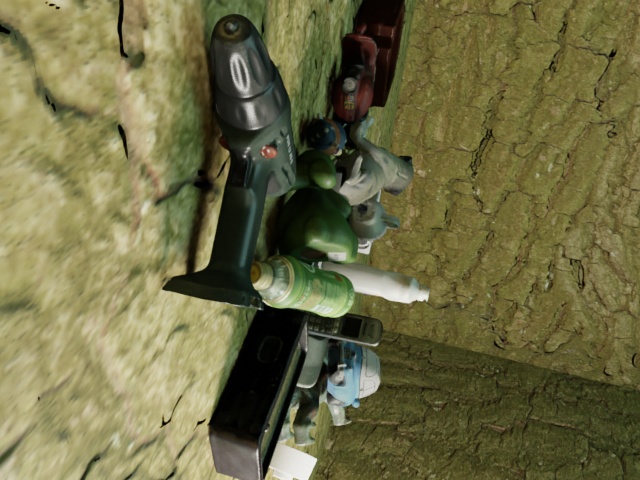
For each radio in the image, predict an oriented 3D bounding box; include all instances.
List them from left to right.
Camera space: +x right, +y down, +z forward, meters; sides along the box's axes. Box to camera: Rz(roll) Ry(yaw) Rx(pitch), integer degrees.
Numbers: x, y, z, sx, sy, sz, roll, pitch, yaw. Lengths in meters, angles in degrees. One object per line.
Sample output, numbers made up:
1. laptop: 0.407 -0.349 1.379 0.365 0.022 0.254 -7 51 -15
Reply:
1. radio: -0.079 0.210 0.768 0.131 0.073 0.230 93 12 -47

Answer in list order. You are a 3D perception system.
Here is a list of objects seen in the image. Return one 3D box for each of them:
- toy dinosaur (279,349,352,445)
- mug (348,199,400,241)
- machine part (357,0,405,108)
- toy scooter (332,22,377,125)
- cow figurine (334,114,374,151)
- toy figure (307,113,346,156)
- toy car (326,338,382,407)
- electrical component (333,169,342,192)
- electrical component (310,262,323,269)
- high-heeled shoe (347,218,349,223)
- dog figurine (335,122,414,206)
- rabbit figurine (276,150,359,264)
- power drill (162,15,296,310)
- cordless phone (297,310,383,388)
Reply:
1. toy dinosaur: -0.034 0.290 1.064 0.404 0.131 0.192 27 51 -71
2. mug: 0.104 -0.042 1.077 0.107 0.110 0.080 40 67 -73
3. machine part: 0.122 -0.409 1.164 0.201 0.087 0.201 89 15 -50
4. toy scooter: 0.067 -0.311 0.982 0.135 0.075 0.184 86 15 -63
5. cow figurine: 0.066 -0.225 1.116 0.167 0.068 0.098 64 45 -70
6. toy figure: 0.010 -0.165 0.864 0.057 0.064 0.154 -56 176 13
7. toy car: 0.063 0.241 1.000 0.161 0.103 0.109 94 -2 -51
8. electrical component: -0.002 -0.088 0.888 0.045 0.078 0.102 -119 -138 -68
9. electrical component: -0.032 0.046 0.900 0.134 0.058 0.115 75 31 -72
10. high-heeled shoe: -0.002 -0.003 1.020 0.145 0.086 0.249 -63 168 20
11. dog figurine: 0.101 -0.108 1.011 0.121 0.190 0.172 -4 -115 53
12. rabbit figurine: -0.017 -0.059 0.781 0.159 0.121 0.170 60 24 -67
13. power drill: -0.075 -0.046 0.469 0.232 0.086 0.207 73 23 -78
14. cordless phone: 0.009 0.183 0.914 0.088 0.184 0.146 68 33 -56
